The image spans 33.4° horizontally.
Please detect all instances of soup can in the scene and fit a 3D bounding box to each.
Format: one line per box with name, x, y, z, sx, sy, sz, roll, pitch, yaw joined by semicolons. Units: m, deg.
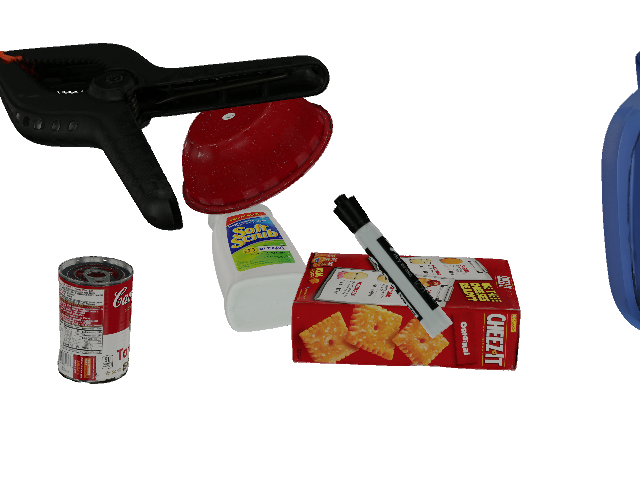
soup can;-0.210;0.074;0.992;0.068;0.102;0.068;5;19;-2

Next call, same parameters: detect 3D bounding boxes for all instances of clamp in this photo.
clamp;-0.110;-0.086;0.643;0.210;0.036;0.164;23;46;31

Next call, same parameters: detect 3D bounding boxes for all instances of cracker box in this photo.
cracker box;0.086;0.070;1.074;0.214;0.072;0.164;2;16;5

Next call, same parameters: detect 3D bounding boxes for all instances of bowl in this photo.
bowl;-0.072;-0.098;1.006;0.162;0.055;0.162;-21;35;15

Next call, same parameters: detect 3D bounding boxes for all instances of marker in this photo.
marker;0.050;0.016;0.759;0.020;0.121;0.020;-37;-7;-6

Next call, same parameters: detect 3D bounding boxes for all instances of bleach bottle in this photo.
bleach bottle;-0.086;0.011;1.229;0.102;0.068;0.251;-8;28;-16

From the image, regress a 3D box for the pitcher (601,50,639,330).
pitcher;0.241;0.006;0.615;0.149;0.243;0.144;1;22;17
